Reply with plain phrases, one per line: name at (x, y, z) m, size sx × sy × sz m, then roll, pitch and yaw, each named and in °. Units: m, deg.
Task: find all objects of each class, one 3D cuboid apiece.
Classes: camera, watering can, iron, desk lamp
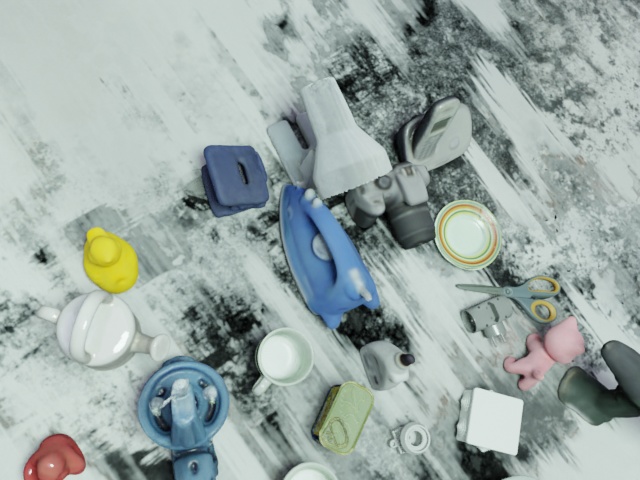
camera at (0.135, -0.053, 0.974) m, size 0.143 × 0.100 × 0.137 m, roll -17°, pitch 80°, yaw -17°
watering can at (-0.292, 0.121, 0.776) m, size 0.173 × 0.194 × 0.101 m, roll -2°, pitch 75°, yaw -14°
iron at (0.008, 0.003, 0.907) m, size 0.119 × 0.141 × 0.258 m, roll -25°, pitch 82°, yaw -18°
desk lamp at (0.009, -0.149, 0.910) m, size 0.118 × 0.213 × 0.203 m, roll -26°, pitch 82°, yaw -18°

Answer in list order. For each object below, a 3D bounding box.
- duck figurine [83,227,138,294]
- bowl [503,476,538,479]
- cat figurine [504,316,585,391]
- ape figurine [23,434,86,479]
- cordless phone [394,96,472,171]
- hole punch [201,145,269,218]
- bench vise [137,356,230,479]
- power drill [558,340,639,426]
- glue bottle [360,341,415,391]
duck figurine at (-0.315, 0.027, 0.854) m, size 0.078 × 0.086 × 0.104 m, roll -28°, pitch 83°, yaw -18°
bowl at (0.300, 0.451, 0.889) m, size 0.168 × 0.074 × 0.167 m, roll 4°, pitch 74°, yaw -12°
cat figurine at (0.388, 0.190, 0.958) m, size 0.128 × 0.117 × 0.067 m, roll -42°, pitch 87°, yaw -20°
ape figurine at (-0.356, 0.301, 0.766) m, size 0.078 × 0.092 × 0.076 m, roll 10°, pitch 73°, yaw -10°
cordless phone at (0.218, -0.198, 0.988) m, size 0.148 × 0.185 × 0.094 m, roll -28°, pitch 82°, yaw -18°
hole punch at (-0.135, -0.103, 0.929) m, size 0.101 × 0.091 × 0.108 m, roll -15°, pitch 79°, yaw -17°
bench vise at (-0.163, 0.250, 0.758) m, size 0.122 × 0.219 × 0.207 m, roll -27°, pitch 82°, yaw -18°
power drill at (0.486, 0.247, 0.918) m, size 0.229 × 0.208 × 0.076 m, roll 37°, pitch 70°, yaw -1°
glue bottle at (0.108, 0.187, 0.864) m, size 0.037 × 0.173 × 0.078 m, roll -15°, pitch 79°, yaw -16°
